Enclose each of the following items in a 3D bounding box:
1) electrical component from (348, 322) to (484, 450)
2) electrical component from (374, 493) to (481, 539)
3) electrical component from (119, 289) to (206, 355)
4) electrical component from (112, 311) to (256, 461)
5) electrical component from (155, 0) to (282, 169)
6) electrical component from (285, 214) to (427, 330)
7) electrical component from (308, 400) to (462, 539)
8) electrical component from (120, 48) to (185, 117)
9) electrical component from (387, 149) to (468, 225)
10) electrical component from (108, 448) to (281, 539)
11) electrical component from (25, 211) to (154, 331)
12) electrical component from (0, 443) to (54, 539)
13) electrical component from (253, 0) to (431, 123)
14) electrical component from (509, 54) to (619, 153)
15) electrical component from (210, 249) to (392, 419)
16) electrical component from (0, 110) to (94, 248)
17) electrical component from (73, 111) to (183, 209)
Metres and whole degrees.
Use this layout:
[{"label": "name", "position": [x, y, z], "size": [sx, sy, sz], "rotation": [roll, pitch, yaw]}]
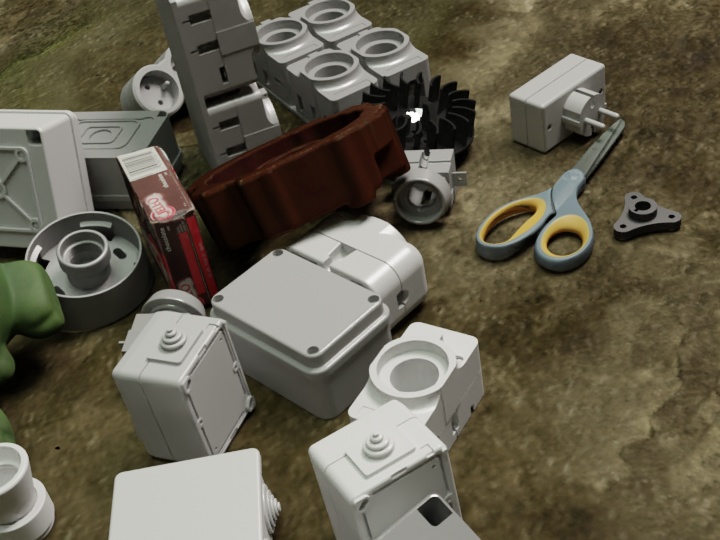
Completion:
[{"label": "electrical component", "position": [0.037, 0.080, 0.679], "size": [0.050, 0.055, 0.089], "rotation": [14, 45, 28]}, {"label": "electrical component", "position": [0.030, 0.186, 0.523], "size": [0.109, 0.056, 0.108], "rotation": [-34, 67, -26]}, {"label": "electrical component", "position": [-0.138, 0.048, 0.772], "size": [0.066, 0.048, 0.055], "rotation": [-1, 47, 13]}, {"label": "electrical component", "position": [-0.117, 0.072, 0.696], "size": [0.061, 0.096, 0.061], "rotation": [6, 42, 23]}, {"label": "electrical component", "position": [-0.121, -0.171, 0.921], "size": [0.060, 0.186, 0.105], "rotation": [-21, 40, -11]}, {"label": "electrical component", "position": [0.000, 0.000, 0.788], "size": [0.095, 0.053, 0.059], "rotation": [25, 51, 37]}, {"label": "electrical component", "position": [0.013, 0.120, 0.603], "size": [0.062, 0.096, 0.061], "rotation": [-27, 37, -18]}, {"label": "electrical component", "position": [-0.183, -0.191, 1.071], "size": [0.138, 0.052, 0.074], "rotation": [-47, 14, -30]}, {"label": "electrical component", "position": [0.052, -0.068, 0.865], "size": [0.066, 0.048, 0.055], "rotation": [-1, 32, 14]}, {"label": "electrical component", "position": [-0.095, 0.158, 0.622], "size": [0.100, 0.048, 0.099], "rotation": [-11, 39, 1]}, {"label": "electrical component", "position": [-0.215, 0.003, 0.851], "size": [0.099, 0.064, 0.099], "rotation": [0, 49, 0]}, {"label": "electrical component", "position": [-0.219, 0.142, 0.669], "size": [0.045, 0.055, 0.045], "rotation": [-7, 39, 6]}, {"label": "electrical component", "position": [-0.025, -0.196, 1.029], "size": [0.105, 0.060, 0.186], "rotation": [-28, 41, -19]}, {"label": "electrical component", "position": [0.183, -0.137, 0.914], "size": [0.083, 0.047, 0.076], "rotation": [-35, 45, -27]}, {"label": "electrical component", "position": [-0.040, 0.041, 0.745], "size": [0.113, 0.057, 0.078], "rotation": [25, 51, 37]}, {"label": "electrical component", "position": [-0.289, -0.077, 0.906], "size": [0.109, 0.108, 0.056], "rotation": [4, 24, 19]}, {"label": "electrical component", "position": [-0.224, -0.098, 0.962], "size": [0.113, 0.057, 0.078], "rotation": [1, 41, 16]}]
